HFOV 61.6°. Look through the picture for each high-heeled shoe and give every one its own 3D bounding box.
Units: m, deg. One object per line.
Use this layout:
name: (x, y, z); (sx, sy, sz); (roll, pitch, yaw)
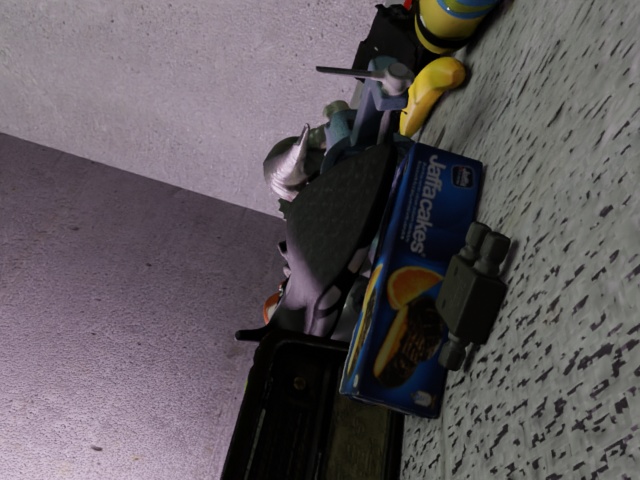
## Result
high-heeled shoe: (0.019, 0.028, 0.505); (0.248, 0.086, 0.145); (-50, -32, 18)

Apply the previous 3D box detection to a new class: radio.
radio: (-0.013, 0.188, 0.421); (0.073, 0.131, 0.230); (109, 176, -49)

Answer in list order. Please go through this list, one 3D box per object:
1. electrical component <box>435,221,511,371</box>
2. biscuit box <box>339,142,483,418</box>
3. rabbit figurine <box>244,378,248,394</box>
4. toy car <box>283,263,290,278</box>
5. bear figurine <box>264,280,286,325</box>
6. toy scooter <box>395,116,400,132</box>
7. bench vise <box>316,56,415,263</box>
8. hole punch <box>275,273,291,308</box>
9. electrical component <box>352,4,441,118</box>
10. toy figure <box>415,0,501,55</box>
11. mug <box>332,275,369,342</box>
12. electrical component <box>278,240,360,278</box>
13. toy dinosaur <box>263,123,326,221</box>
electrical component: (0.096, 0.036, 0.353); (0.063, 0.021, 0.094); (-93, 20, -79)
biscuit box: (0.073, 0.028, 0.417); (0.059, 0.063, 0.202); (120, 166, -72)
rabbit figurine: (-0.057, 0.296, 0.963); (0.159, 0.121, 0.170); (120, 149, -46)
toy car: (-0.002, -0.002, 0.761); (0.089, 0.053, 0.202); (-45, -10, -28)
bear figurine: (-0.004, 0.097, 0.940); (0.196, 0.132, 0.120); (-41, 48, 23)
toy scooter: (0.107, -0.209, 0.857); (0.135, 0.075, 0.183); (-82, 7, -68)
bench vise: (0.055, -0.100, 0.555); (0.240, 0.129, 0.224); (94, 173, -60)
hole punch: (-0.013, 0.128, 0.699); (0.115, 0.092, 0.142); (75, -156, -48)
electrical component: (0.103, -0.236, 0.737); (0.115, 0.058, 0.134); (52, 141, 32)
toy figure: (0.141, -0.249, 0.533); (0.180, 0.082, 0.089); (-155, 84, -84)
mug: (0.038, 0.087, 0.624); (0.109, 0.081, 0.107); (-59, 6, -38)
electrical component: (0.007, 0.017, 0.599); (0.119, 0.048, 0.075); (-28, 85, 54)
toy dinosaur: (-0.018, -0.094, 0.847); (0.404, 0.192, 0.131); (41, -132, -61)
